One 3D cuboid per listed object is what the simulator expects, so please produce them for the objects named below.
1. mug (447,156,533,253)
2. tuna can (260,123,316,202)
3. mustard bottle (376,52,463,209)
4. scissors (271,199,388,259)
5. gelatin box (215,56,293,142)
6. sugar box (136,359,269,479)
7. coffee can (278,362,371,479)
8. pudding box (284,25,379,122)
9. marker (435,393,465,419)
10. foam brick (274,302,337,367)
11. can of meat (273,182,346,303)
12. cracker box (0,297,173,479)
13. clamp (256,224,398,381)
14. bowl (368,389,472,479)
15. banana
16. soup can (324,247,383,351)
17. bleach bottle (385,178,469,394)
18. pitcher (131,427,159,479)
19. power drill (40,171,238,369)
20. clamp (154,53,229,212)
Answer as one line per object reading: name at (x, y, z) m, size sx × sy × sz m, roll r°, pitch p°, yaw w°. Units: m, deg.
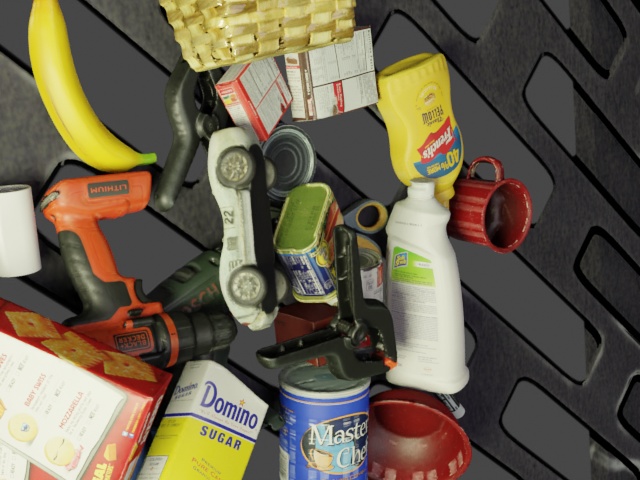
mug at (0.205, -0.047, 1.335) m, size 0.093 × 0.082 × 0.117 m, roll -11°, pitch 105°, yaw -37°
tuna can at (-0.046, -0.085, 1.155) m, size 0.085 × 0.034 × 0.086 m, roll -8°, pitch 103°, yaw -38°
mustard bottle at (0.125, -0.119, 1.272) m, size 0.096 × 0.058 × 0.191 m, roll -29°, pitch 116°, yaw -31°
scissors at (0.012, -0.030, 1.222) m, size 0.201 × 0.016 × 0.096 m, roll 36°, pitch 77°, yaw -38°
gelatin box at (-0.067, -0.153, 1.107) m, size 0.073 × 0.030 × 0.089 m, roll 63°, pitch 33°, yaw -29°
sugar box at (-0.116, 0.210, 1.012) m, size 0.093 × 0.048 × 0.176 m, roll 45°, pitch 52°, yaw -34°
coffee can at (0.004, 0.218, 1.201) m, size 0.102 × 0.103 × 0.140 m, roll -10°, pitch 108°, yaw -38°
pudding box at (0.014, -0.184, 1.176) m, size 0.113 × 0.039 × 0.090 m, roll -23°, pitch 111°, yaw -45°
marker at (0.152, 0.188, 1.376) m, size 0.020 × 0.020 × 0.121 m, roll -51°, pitch 125°, yaw -21°
foam brick at (-0.008, 0.102, 1.191) m, size 0.051 × 0.078 × 0.053 m, roll -15°, pitch 107°, yaw -35°
can of meat at (-0.007, 0.001, 1.138) m, size 0.084 × 0.058 × 0.102 m, roll 65°, pitch 33°, yaw -44°
cracker box at (-0.254, 0.149, 0.902) m, size 0.214 × 0.072 × 0.164 m, roll 24°, pitch 104°, yaw 4°
clamp at (0.031, 0.084, 1.128) m, size 0.209 × 0.036 × 0.164 m, roll 33°, pitch 85°, yaw -51°
bowl at (0.103, 0.229, 1.282) m, size 0.162 × 0.162 × 0.055 m, roll 58°, pitch 29°, yaw -30°
banana at (-0.227, -0.133, 1.000) m, size 0.069 × 0.037 × 0.197 m, roll -57°, pitch 130°, yaw -40°
soup can at (0.038, 0.067, 1.219) m, size 0.068 × 0.069 × 0.102 m, roll -18°, pitch 118°, yaw -36°
bleach bottle at (0.127, 0.052, 1.268) m, size 0.068 × 0.103 × 0.251 m, roll -32°, pitch 125°, yaw -60°
pitcher at (-0.200, 0.242, 1.030) m, size 0.149 × 0.145 × 0.243 m, roll -56°, pitch 133°, yaw -63°
power drill at (-0.176, 0.031, 1.003) m, size 0.184 × 0.057 × 0.188 m, roll -8°, pitch 76°, yaw -35°
clamp at (-0.128, -0.108, 1.076) m, size 0.120 × 0.039 × 0.171 m, roll -24°, pitch 108°, yaw -52°
